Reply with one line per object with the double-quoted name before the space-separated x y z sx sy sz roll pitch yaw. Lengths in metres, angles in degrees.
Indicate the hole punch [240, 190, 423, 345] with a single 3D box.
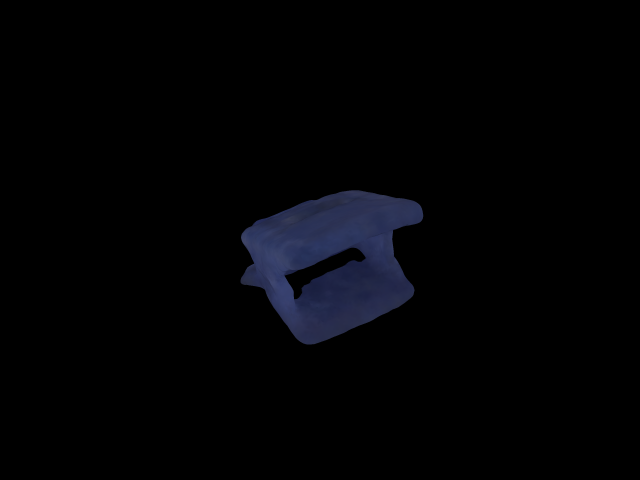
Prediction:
"hole punch" 0.004 0.001 0.400 0.109 0.091 0.100 -22 45 -23
